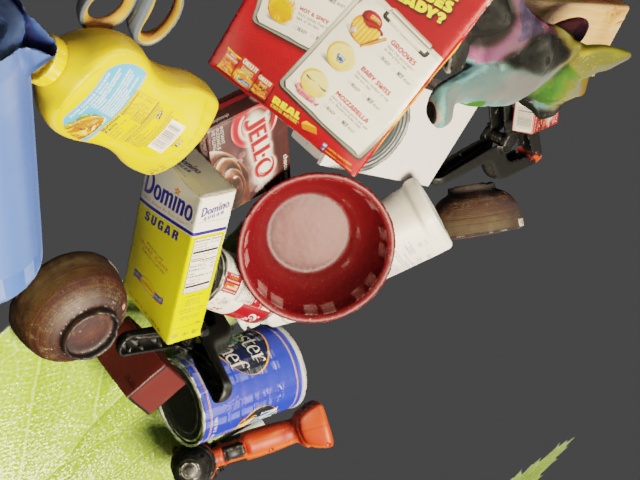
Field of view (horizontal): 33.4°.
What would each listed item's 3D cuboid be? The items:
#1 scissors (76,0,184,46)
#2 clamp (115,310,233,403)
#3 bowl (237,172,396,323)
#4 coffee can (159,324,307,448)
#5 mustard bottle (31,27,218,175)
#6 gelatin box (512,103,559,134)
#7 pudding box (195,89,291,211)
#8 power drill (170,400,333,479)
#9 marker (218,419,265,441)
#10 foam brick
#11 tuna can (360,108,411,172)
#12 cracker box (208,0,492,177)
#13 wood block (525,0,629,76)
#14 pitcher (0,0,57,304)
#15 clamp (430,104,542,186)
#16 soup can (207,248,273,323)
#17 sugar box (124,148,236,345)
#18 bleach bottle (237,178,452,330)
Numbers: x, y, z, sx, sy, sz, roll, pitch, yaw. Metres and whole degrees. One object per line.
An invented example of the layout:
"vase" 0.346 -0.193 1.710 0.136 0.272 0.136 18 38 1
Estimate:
"scissors" -0.130 -0.221 0.804 0.096 0.016 0.202 -13 150 -27
"clamp" -0.142 0.097 1.083 0.120 0.171 0.039 29 107 -13
"bowl" -0.007 0.001 1.092 0.162 0.055 0.162 -3 110 -9
"coffee can" -0.100 0.161 1.197 0.140 0.103 0.103 -16 136 -35
"mustard bottle" -0.174 -0.120 0.867 0.096 0.058 0.191 -43 147 15
"gelatin box" 0.258 -0.175 1.251 0.073 0.030 0.089 -25 125 -51
"pudding box" -0.075 -0.089 1.021 0.089 0.039 0.113 -29 143 -24
"power drill" -0.081 0.239 1.238 0.187 0.057 0.184 -15 176 -5
"marker" -0.123 0.261 1.351 0.121 0.020 0.020 -27 142 -25
"foam brick" -0.187 0.130 1.097 0.053 0.078 0.051 -41 147 -5
"tuna can" 0.043 -0.109 1.017 0.086 0.034 0.086 -27 141 -24
"cracker box" 0.029 -0.182 0.877 0.214 0.164 0.072 -52 180 38
"wood block" 0.221 -0.233 1.137 0.205 0.090 0.091 -9 132 -42
"pitcher" -0.278 -0.063 0.774 0.144 0.149 0.243 -40 152 -35
"clamp" 0.208 -0.116 1.285 0.164 0.036 0.209 -58 146 4
"soup can" -0.095 0.044 1.113 0.068 0.069 0.102 -52 145 9
"sugar box" -0.136 0.002 1.005 0.048 0.093 0.176 -16 136 -36
"bleach bottle" 0.016 0.028 1.176 0.251 0.068 0.102 -28 150 8
